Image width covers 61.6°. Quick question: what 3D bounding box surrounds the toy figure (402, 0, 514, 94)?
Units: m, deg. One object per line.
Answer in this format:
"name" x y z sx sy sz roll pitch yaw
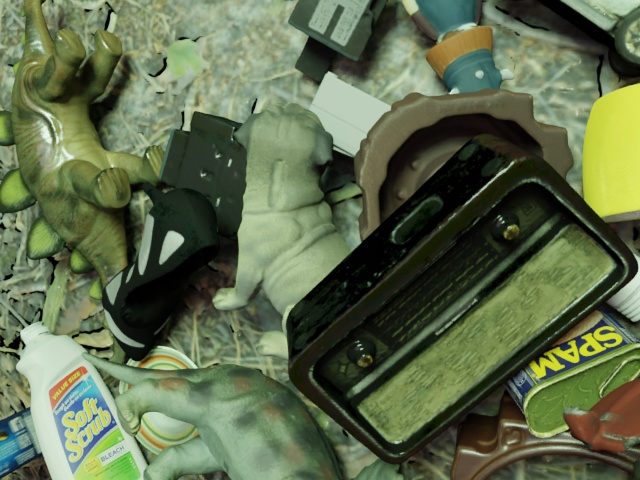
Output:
"toy figure" 0.115 -0.180 0.455 0.064 0.058 0.154 -18 93 29

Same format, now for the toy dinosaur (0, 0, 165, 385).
"toy dinosaur" -0.272 -0.063 0.608 0.199 0.105 0.471 -14 91 30

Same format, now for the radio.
"radio" 0.089 0.043 0.389 0.229 0.073 0.131 -44 110 10

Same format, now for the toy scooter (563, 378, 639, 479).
"toy scooter" 0.224 0.135 0.330 0.135 0.075 0.184 -13 80 -12

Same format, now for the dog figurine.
"dog figurine" -0.004 -0.001 0.453 0.172 0.121 0.190 27 127 18

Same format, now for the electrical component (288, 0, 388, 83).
"electrical component" 0.011 -0.196 0.482 0.075 0.048 0.119 30 121 -10

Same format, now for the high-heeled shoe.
"high-heeled shoe" -0.149 0.056 0.529 0.145 0.086 0.248 39 129 40

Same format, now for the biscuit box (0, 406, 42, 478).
"biscuit box" -0.371 0.243 0.616 0.063 0.202 0.059 -30 85 24

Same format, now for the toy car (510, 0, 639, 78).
"toy car" 0.201 -0.186 0.408 0.202 0.073 0.056 42 112 14

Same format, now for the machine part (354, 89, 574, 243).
"machine part" 0.111 -0.038 0.435 0.179 0.056 0.179 0 109 0

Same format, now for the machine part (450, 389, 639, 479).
"machine part" 0.206 0.238 0.438 0.202 0.087 0.200 7 97 21

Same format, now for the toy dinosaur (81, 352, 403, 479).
"toy dinosaur" -0.064 0.202 0.525 0.405 0.192 0.131 44 137 28

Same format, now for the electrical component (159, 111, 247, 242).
"electrical component" -0.100 -0.065 0.555 0.134 0.058 0.114 22 101 19
